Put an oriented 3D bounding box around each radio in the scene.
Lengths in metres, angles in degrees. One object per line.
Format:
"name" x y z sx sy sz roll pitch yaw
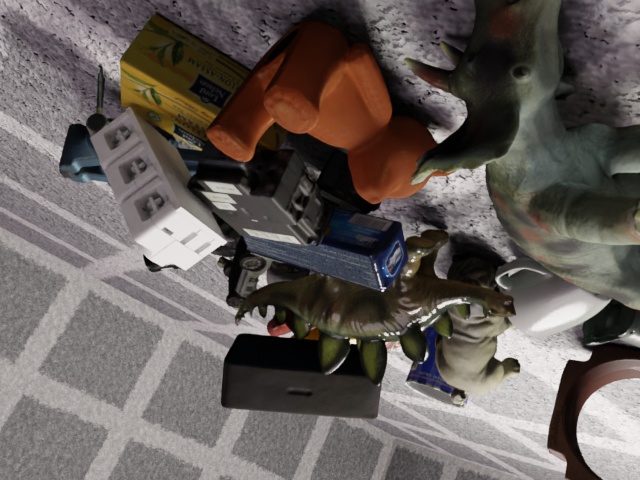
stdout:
"radio" -0.028 0.203 0.818 0.230 0.073 0.131 7 -171 -3

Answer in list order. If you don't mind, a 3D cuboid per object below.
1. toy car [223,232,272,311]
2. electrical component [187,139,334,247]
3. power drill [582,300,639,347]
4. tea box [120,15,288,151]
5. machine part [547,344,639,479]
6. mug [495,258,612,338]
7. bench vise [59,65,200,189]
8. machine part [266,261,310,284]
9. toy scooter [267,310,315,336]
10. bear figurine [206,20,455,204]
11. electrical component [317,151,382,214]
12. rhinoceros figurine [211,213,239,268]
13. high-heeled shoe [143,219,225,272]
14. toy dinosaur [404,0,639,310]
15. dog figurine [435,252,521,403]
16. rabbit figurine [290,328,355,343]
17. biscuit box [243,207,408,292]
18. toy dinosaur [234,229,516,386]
"toy car" -0.115 0.040 0.854 0.056 0.073 0.201 2 143 -20
"electrical component" -0.063 -0.050 0.548 0.115 0.058 0.134 8 155 30
"power drill" 0.410 0.104 0.567 0.207 0.086 0.232 17 162 0
"tea box" -0.116 -0.142 0.562 0.169 0.068 0.098 28 159 -10
"machine part" 0.427 0.255 0.719 0.201 0.201 0.087 5 155 41
"mug" 0.261 0.050 0.601 0.109 0.081 0.107 36 147 -7
"bench vise" -0.200 -0.097 0.711 0.241 0.129 0.223 3 148 1
"machine part" -0.053 0.045 0.929 0.079 0.079 0.243 24 158 2
"toy scooter" -0.020 0.112 0.916 0.075 0.184 0.135 59 -174 13
"bear figurine" 0.024 -0.083 0.465 0.120 0.132 0.195 -10 134 47
"electrical component" 0.013 -0.065 0.628 0.119 0.048 0.075 26 159 -2
"rhinoceros figurine" -0.150 0.002 0.939 0.112 0.073 0.190 19 159 19
"high-heeled shoe" -0.244 0.011 0.839 0.249 0.145 0.086 -10 111 52
"toy dinosaur" 0.209 -0.024 0.429 0.192 0.131 0.404 20 167 48
"dog figurine" 0.197 0.123 0.718 0.121 0.172 0.190 1 157 27
"rabbit figurine" 0.020 0.155 1.036 0.122 0.173 0.162 31 114 -17
"biscuit box" -0.001 -0.002 0.621 0.203 0.059 0.062 16 141 34
"toy dinosaur" 0.035 0.082 0.724 0.472 0.198 0.105 2 -171 43
